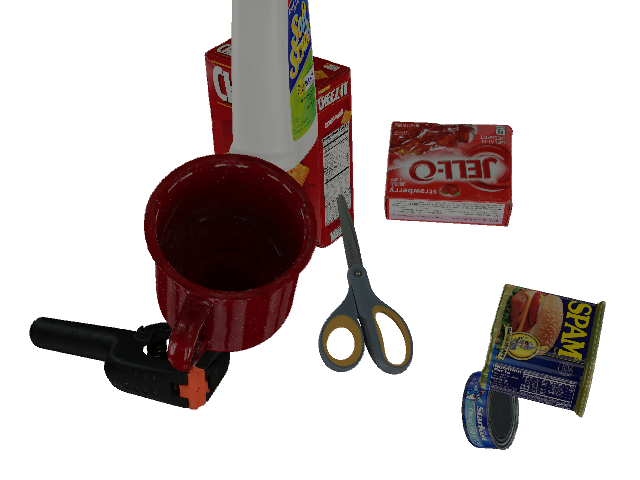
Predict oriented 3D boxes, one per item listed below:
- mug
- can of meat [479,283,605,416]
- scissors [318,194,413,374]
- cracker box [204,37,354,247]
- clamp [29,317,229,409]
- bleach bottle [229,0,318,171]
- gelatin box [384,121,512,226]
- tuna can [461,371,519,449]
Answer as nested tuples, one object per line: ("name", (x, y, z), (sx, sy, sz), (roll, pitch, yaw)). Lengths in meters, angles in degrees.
("mug", (-0.056, 0.021, 0.597), (0.093, 0.117, 0.081), (18, -32, 3))
("can of meat", (0.181, 0.086, 0.870), (0.084, 0.057, 0.102), (12, 40, 14))
("scissors", (0.021, 0.046, 1.023), (0.096, 0.202, 0.016), (-19, -30, -17))
("cracker box", (-0.047, -0.113, 1.235), (0.164, 0.214, 0.072), (23, 43, 30))
("clamp", (-0.121, 0.082, 0.841), (0.164, 0.036, 0.210), (-11, 15, -30))
("bleach bottle", (-0.045, -0.193, 0.935), (0.068, 0.251, 0.102), (8, 32, 17))
("gelatin box", (0.092, -0.049, 0.765), (0.089, 0.073, 0.030), (3, -36, 7))
("tuna can", (0.187, 0.186, 1.173), (0.034, 0.086, 0.086), (-3, -2, 32))
